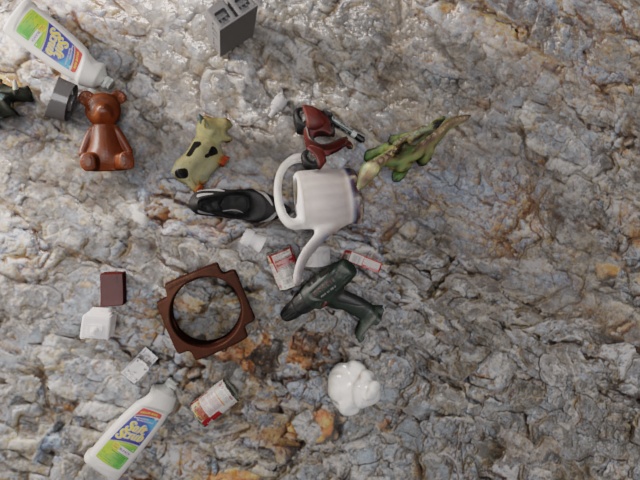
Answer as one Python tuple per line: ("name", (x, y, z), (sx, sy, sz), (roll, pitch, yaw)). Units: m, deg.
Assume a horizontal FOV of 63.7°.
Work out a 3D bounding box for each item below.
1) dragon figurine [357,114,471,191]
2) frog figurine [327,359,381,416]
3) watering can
("dragon figurine", (0.250, -0.245, 1.290), (0.412, 0.242, 0.122), (-34, 92, -7))
("frog figurine", (0.084, 0.373, 1.282), (0.122, 0.159, 0.138), (20, 87, -9))
("watering can", (0.004, -0.064, 1.280), (0.225, 0.102, 0.353), (-5, 68, -10))
